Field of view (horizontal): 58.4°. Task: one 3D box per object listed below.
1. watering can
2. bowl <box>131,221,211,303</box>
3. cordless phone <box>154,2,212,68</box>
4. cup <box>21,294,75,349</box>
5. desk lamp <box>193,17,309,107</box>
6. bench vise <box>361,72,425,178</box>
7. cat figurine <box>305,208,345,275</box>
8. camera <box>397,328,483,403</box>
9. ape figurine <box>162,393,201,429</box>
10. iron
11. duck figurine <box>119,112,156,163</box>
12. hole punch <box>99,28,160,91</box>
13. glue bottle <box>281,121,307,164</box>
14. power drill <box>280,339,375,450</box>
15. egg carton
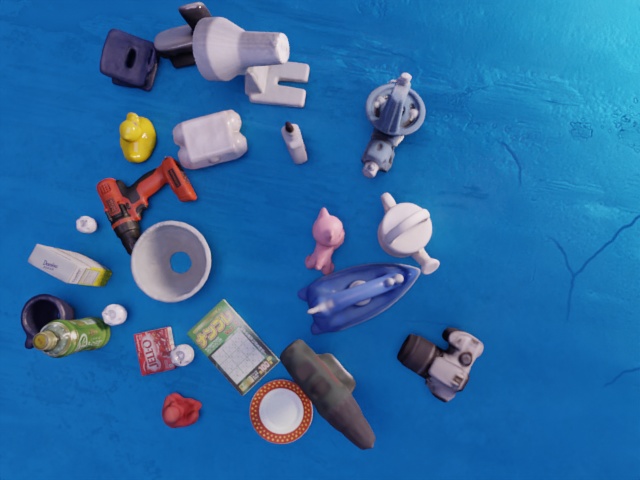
[{"bbox_3d":[0.174,-0.016,1.122,0.173,0.194,0.101,37,88,5],"label":"watering can"},{"bbox_3d":[-0.302,0.047,1.196,0.167,0.075,0.167,0,85,2],"label":"bowl"},{"bbox_3d":[-0.282,-0.439,1.182,0.147,0.185,0.094,-16,84,1],"label":"cordless phone"},{"bbox_3d":[-0.557,0.170,1.185,0.091,0.095,0.118,26,86,5],"label":"cup"},{"bbox_3d":[-0.133,-0.361,1.155,0.203,0.213,0.118,7,85,3],"label":"desk lamp"},{"bbox_3d":[0.147,-0.227,1.129,0.121,0.220,0.207,5,85,3],"label":"bench vise"},{"bbox_3d":[0.011,0.004,1.165,0.067,0.118,0.128,16,86,4],"label":"cat figurine"},{"bbox_3d":[0.235,0.233,1.145,0.136,0.101,0.143,30,87,5],"label":"camera"},{"bbox_3d":[-0.290,0.350,1.160,0.076,0.092,0.078,-34,84,-1],"label":"ape figurine"},{"bbox_3d":[0.086,0.103,1.142,0.258,0.141,0.118,-22,84,0],"label":"iron"},{"bbox_3d":[-0.397,-0.220,1.218,0.077,0.086,0.105,5,85,3],"label":"duck figurine"},{"bbox_3d":[-0.406,-0.388,1.230,0.101,0.091,0.109,12,86,4],"label":"hole punch"},{"bbox_3d":[-0.055,-0.208,1.159,0.037,0.173,0.078,-21,84,1],"label":"glue bottle"},{"bbox_3d":[0.020,0.285,1.095,0.075,0.208,0.229,-43,85,-2],"label":"power drill"},{"bbox_3d":[-0.233,-0.212,1.219,0.150,0.069,0.107,-16,84,1],"label":"egg carton"}]
